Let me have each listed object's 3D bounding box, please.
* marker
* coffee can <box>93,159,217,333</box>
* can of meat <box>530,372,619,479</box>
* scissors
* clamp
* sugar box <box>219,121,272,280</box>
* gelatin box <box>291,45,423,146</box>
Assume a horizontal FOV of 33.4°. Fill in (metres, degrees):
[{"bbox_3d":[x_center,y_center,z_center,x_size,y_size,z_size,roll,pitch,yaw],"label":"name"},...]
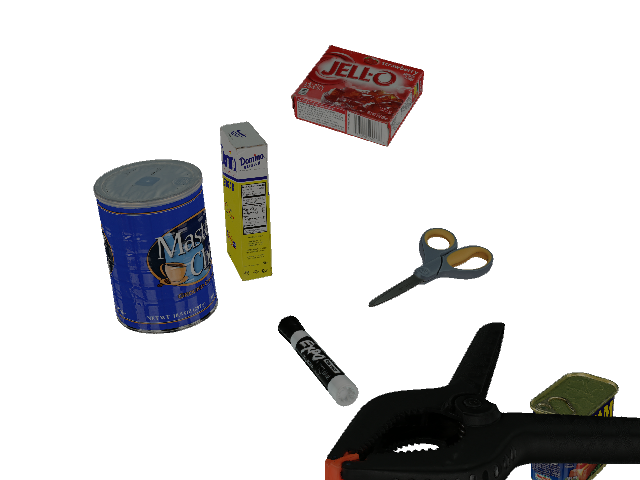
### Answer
[{"bbox_3d":[-0.004,0.090,0.826,0.020,0.020,0.121,0,22,-25],"label":"marker"},{"bbox_3d":[-0.158,0.005,1.038,0.103,0.140,0.103,-4,26,2],"label":"coffee can"},{"bbox_3d":[0.247,0.188,1.044,0.058,0.084,0.101,14,23,37],"label":"can of meat"},{"bbox_3d":[0.109,0.027,1.207,0.201,0.016,0.096,-11,41,-34],"label":"scissors"},{"bbox_3d":[0.085,0.105,0.626,0.209,0.036,0.165,-10,25,-27],"label":"clamp"},{"bbox_3d":[-0.093,-0.049,1.320,0.048,0.176,0.093,-11,26,-14],"label":"sugar box"},{"bbox_3d":[0.031,-0.123,0.889,0.089,0.073,0.030,20,-38,19],"label":"gelatin box"}]
